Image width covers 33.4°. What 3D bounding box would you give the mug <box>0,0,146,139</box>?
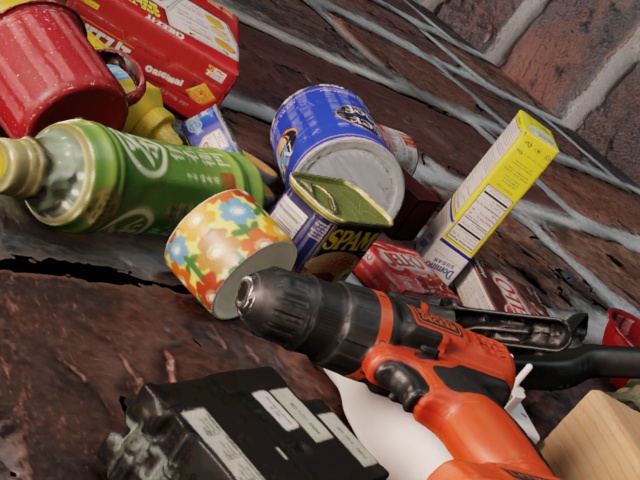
[{"bbox_3d":[-0.174,-0.105,0.736,0.117,0.093,0.081,-16,56,-37],"label":"mug"}]

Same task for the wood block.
[{"bbox_3d":[0.222,0.205,0.700,0.090,0.090,0.206,29,19,-24],"label":"wood block"}]

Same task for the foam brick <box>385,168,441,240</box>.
[{"bbox_3d":[0.074,-0.044,1.108,0.078,0.051,0.052,45,21,25],"label":"foam brick"}]

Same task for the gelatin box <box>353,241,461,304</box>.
[{"bbox_3d":[0.073,0.035,0.945,0.089,0.030,0.073,15,28,-49],"label":"gelatin box"}]

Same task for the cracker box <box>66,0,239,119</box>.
[{"bbox_3d":[-0.165,-0.209,1.053,0.164,0.072,0.213,29,20,-17],"label":"cracker box"}]

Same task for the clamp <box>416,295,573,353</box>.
[{"bbox_3d":[0.082,0.059,0.778,0.120,0.039,0.172,14,-8,-41],"label":"clamp"}]

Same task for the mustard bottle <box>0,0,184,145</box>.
[{"bbox_3d":[-0.182,-0.127,0.838,0.192,0.058,0.096,39,13,10],"label":"mustard bottle"}]

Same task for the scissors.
[{"bbox_3d":[-0.113,-0.080,0.914,0.201,0.016,0.096,23,23,-34],"label":"scissors"}]

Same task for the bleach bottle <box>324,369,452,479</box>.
[{"bbox_3d":[0.063,0.121,0.667,0.102,0.068,0.251,17,24,-44],"label":"bleach bottle"}]

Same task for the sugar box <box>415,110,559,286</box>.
[{"bbox_3d":[0.161,-0.039,1.050,0.048,0.176,0.093,33,19,-4],"label":"sugar box"}]

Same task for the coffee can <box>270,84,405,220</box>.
[{"bbox_3d":[0.013,-0.072,0.982,0.102,0.103,0.140,28,20,-22],"label":"coffee can"}]

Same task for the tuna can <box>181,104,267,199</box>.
[{"bbox_3d":[-0.077,-0.063,0.851,0.086,0.034,0.086,62,0,0],"label":"tuna can"}]

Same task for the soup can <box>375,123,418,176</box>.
[{"bbox_3d":[0.056,-0.096,1.173,0.069,0.069,0.102,47,21,29],"label":"soup can"}]

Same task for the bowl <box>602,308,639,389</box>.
[{"bbox_3d":[0.358,0.145,1.144,0.162,0.055,0.162,32,19,-13],"label":"bowl"}]

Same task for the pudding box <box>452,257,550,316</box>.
[{"bbox_3d":[0.183,0.074,1.032,0.090,0.039,0.113,28,20,-23],"label":"pudding box"}]

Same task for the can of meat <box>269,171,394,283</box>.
[{"bbox_3d":[-0.005,0.001,0.800,0.057,0.084,0.101,45,20,24],"label":"can of meat"}]

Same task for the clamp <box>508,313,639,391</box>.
[{"bbox_3d":[0.213,0.100,0.895,0.209,0.036,0.165,-6,12,-35],"label":"clamp"}]

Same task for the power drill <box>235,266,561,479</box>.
[{"bbox_3d":[0.054,0.088,0.552,0.184,0.057,0.188,19,22,-27],"label":"power drill"}]
